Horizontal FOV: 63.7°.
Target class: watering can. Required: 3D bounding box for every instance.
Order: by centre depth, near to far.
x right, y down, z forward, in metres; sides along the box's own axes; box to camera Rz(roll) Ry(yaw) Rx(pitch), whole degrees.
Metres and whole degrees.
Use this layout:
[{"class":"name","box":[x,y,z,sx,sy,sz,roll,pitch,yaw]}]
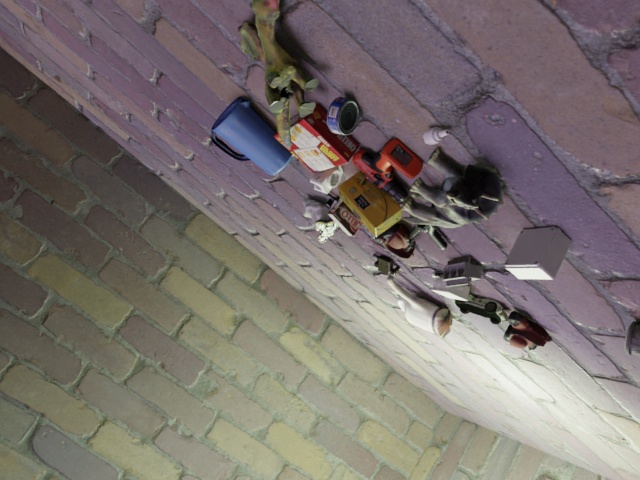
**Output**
[{"class":"watering can","box":[0.388,0.268,1.999,0.226,0.105,0.341,19,156,41]}]

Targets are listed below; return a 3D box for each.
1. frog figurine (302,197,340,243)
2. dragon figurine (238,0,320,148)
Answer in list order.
[{"class":"frog figurine","box":[0.006,-0.093,1.851,0.135,0.122,0.163,44,-161,-49]},{"class":"dragon figurine","box":[-0.117,-0.402,1.209,0.245,0.123,0.403,60,161,15]}]
